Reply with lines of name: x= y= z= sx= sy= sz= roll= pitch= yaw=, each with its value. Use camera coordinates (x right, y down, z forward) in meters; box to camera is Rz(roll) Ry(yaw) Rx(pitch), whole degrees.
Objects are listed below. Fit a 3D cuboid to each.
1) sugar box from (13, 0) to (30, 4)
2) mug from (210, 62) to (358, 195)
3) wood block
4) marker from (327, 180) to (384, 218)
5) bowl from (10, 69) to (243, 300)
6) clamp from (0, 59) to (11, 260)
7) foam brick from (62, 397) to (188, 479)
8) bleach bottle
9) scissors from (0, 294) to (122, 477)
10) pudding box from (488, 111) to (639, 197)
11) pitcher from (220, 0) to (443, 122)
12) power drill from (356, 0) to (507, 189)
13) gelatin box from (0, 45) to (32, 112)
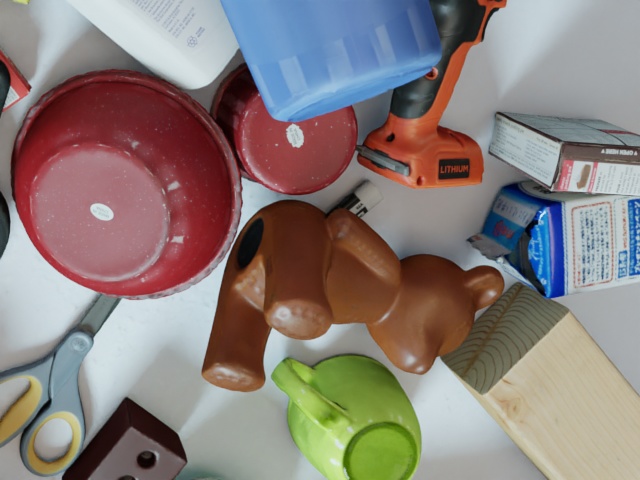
sugar box: x=-0.203 y=-0.244 z=0.655 sx=0.093 sy=0.048 sz=0.176 roll=15 pitch=96 yaw=-20
mug: x=-0.016 y=-0.086 z=0.723 sx=0.093 sy=0.081 sz=0.117 roll=38 pitch=91 yaw=-20
wood block: x=0.200 y=0.143 z=0.833 sx=0.091 sy=0.090 sz=0.206 roll=-43 pitch=109 yaw=-3
marker: x=-0.005 y=0.001 z=0.781 sx=0.121 sy=0.020 sz=0.020 roll=-40 pitch=110 yaw=-3
bowl: x=-0.133 y=-0.025 z=0.688 sx=0.162 sy=0.055 sz=0.162 roll=3 pitch=111 yaw=8
clamp: x=-0.233 y=-0.036 z=0.676 sx=0.120 sy=0.039 sz=0.171 roll=-22 pitch=132 yaw=-11
foam brick: x=-0.141 y=0.165 z=0.765 sx=0.053 sy=0.051 sz=0.078 roll=38 pitch=91 yaw=-20
bleach bottle: x=-0.142 y=-0.202 z=0.631 sx=0.250 sy=0.068 sz=0.102 roll=41 pitch=71 yaw=-34
scissors: x=-0.165 y=0.091 z=0.761 sx=0.201 sy=0.016 sz=0.096 roll=-39 pitch=111 yaw=-4
pudding box: x=0.185 y=-0.063 z=0.767 sx=0.090 sy=0.113 sz=0.039 roll=2 pitch=105 yaw=-15
pitcher: x=-0.016 y=-0.198 z=0.625 sx=0.149 sy=0.145 sz=0.243 roll=-22 pitch=93 yaw=-36
power drill: x=0.102 y=-0.132 z=0.736 sx=0.184 sy=0.057 sz=0.188 roll=-7 pitch=116 yaw=-48
gelatin box: x=-0.244 y=-0.101 z=0.686 sx=0.089 sy=0.030 sz=0.073 roll=-36 pitch=110 yaw=-2
